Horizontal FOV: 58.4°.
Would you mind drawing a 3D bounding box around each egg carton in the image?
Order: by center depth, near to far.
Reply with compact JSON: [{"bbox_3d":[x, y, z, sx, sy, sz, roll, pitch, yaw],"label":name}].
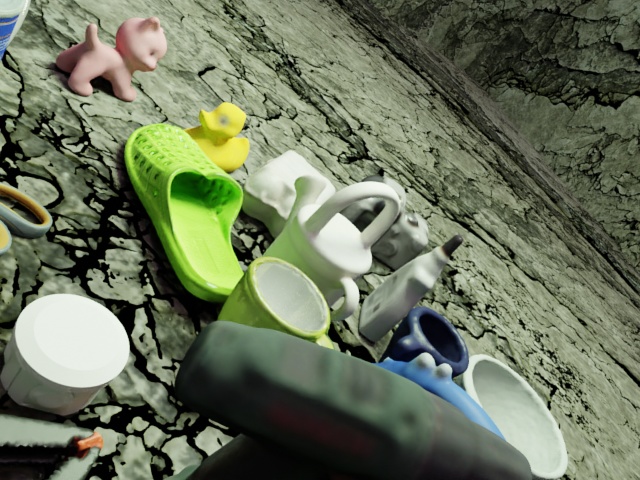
[{"bbox_3d":[-0.042,-0.063,0.790,0.107,0.069,0.150,41,28,-2],"label":"egg carton"}]

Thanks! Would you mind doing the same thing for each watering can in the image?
[{"bbox_3d":[0.004,0.002,0.626,0.172,0.193,0.101,53,30,19],"label":"watering can"}]

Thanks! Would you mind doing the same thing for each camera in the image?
[{"bbox_3d":[0.105,-0.047,0.919,0.143,0.100,0.137,34,29,-15],"label":"camera"}]

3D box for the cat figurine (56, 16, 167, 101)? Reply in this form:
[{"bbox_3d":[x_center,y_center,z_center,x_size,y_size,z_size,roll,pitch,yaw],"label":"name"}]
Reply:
[{"bbox_3d":[-0.250,-0.243,0.726,0.067,0.117,0.128,51,29,16],"label":"cat figurine"}]

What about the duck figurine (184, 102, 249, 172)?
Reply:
[{"bbox_3d":[-0.131,-0.144,0.771,0.105,0.086,0.077,7,44,-47],"label":"duck figurine"}]

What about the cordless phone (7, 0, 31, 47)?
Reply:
[{"bbox_3d":[-0.365,-0.295,0.582,0.148,0.184,0.094,24,33,-30],"label":"cordless phone"}]

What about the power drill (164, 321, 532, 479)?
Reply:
[{"bbox_3d":[-0.009,0.154,0.385,0.230,0.208,0.075,33,29,-16],"label":"power drill"}]

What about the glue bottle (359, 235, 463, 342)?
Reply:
[{"bbox_3d":[0.116,0.054,0.717,0.037,0.173,0.078,37,29,-9],"label":"glue bottle"}]

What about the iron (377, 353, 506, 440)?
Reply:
[{"bbox_3d":[0.113,0.198,0.547,0.119,0.141,0.257,8,43,-46],"label":"iron"}]

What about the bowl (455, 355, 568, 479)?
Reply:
[{"bbox_3d":[0.217,0.230,0.705,0.168,0.074,0.167,31,30,-20],"label":"bowl"}]

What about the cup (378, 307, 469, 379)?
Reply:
[{"bbox_3d":[0.105,0.140,0.667,0.118,0.094,0.091,4,46,-49],"label":"cup"}]
